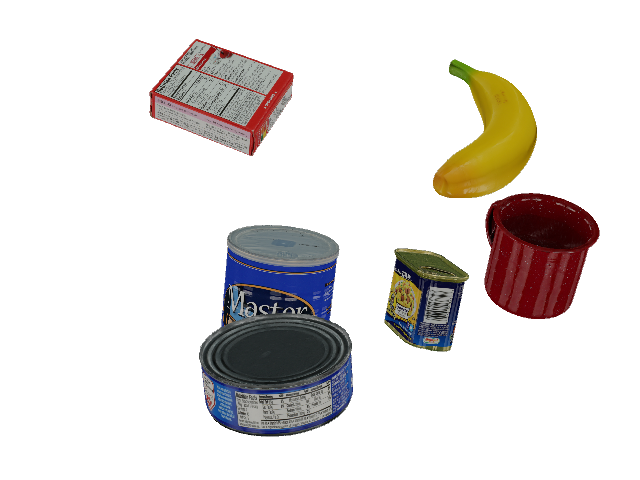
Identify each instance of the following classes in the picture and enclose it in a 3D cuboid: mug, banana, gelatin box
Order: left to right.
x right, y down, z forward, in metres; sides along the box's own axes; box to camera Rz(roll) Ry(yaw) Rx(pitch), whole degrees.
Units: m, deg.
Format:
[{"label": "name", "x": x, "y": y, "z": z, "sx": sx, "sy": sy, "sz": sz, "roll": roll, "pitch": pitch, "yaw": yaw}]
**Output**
[{"label": "gelatin box", "x": -0.075, "y": -0.110, "z": 0.817, "sx": 0.089, "sy": 0.073, "sz": 0.030, "roll": 21, "pitch": -39, "yaw": 11}, {"label": "banana", "x": 0.119, "y": -0.074, "z": 0.758, "sx": 0.069, "sy": 0.037, "sz": 0.197, "roll": 7, "pitch": 31, "yaw": 6}, {"label": "mug", "x": 0.187, "y": 0.010, "z": 0.962, "sx": 0.093, "sy": 0.081, "sz": 0.117, "roll": -15, "pitch": 40, "yaw": -29}]

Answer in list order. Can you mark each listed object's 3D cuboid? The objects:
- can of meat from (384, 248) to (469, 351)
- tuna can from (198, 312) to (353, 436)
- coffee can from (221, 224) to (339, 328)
[{"label": "can of meat", "x": 0.111, "y": 0.063, "z": 1.144, "sx": 0.057, "sy": 0.084, "sz": 0.102, "roll": 6, "pitch": 14, "yaw": -19}, {"label": "tuna can", "x": -0.024, "y": 0.074, "z": 0.602, "sx": 0.086, "sy": 0.034, "sz": 0.086, "roll": -3, "pitch": 22, "yaw": 1}, {"label": "coffee can", "x": -0.041, "y": 0.067, "z": 0.990, "sx": 0.103, "sy": 0.140, "sz": 0.103, "roll": 6, "pitch": 17, "yaw": -2}]
